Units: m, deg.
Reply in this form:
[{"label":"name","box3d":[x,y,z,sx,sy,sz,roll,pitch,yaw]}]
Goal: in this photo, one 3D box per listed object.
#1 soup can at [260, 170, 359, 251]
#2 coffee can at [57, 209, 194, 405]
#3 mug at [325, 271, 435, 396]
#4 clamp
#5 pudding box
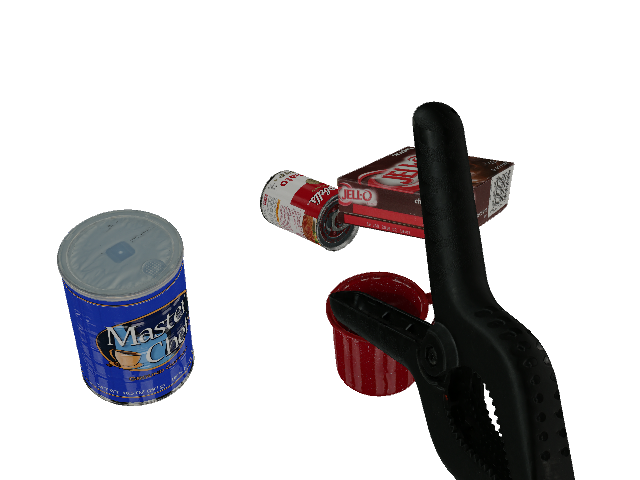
[{"label":"soup can","box3d":[-0.012,-0.035,1.216,0.068,0.068,0.102,0,18,-45]},{"label":"coffee can","box3d":[-0.164,0.059,0.918,0.103,0.140,0.103,0,44,-1]},{"label":"mug","box3d":[0.064,0.085,0.991,0.117,0.081,0.093,-21,42,-19]},{"label":"clamp","box3d":[0.071,0.045,0.532,0.036,0.165,0.210,-7,45,-26]},{"label":"pudding box","box3d":[0.077,-0.035,0.768,0.090,0.039,0.113,13,20,28]}]
